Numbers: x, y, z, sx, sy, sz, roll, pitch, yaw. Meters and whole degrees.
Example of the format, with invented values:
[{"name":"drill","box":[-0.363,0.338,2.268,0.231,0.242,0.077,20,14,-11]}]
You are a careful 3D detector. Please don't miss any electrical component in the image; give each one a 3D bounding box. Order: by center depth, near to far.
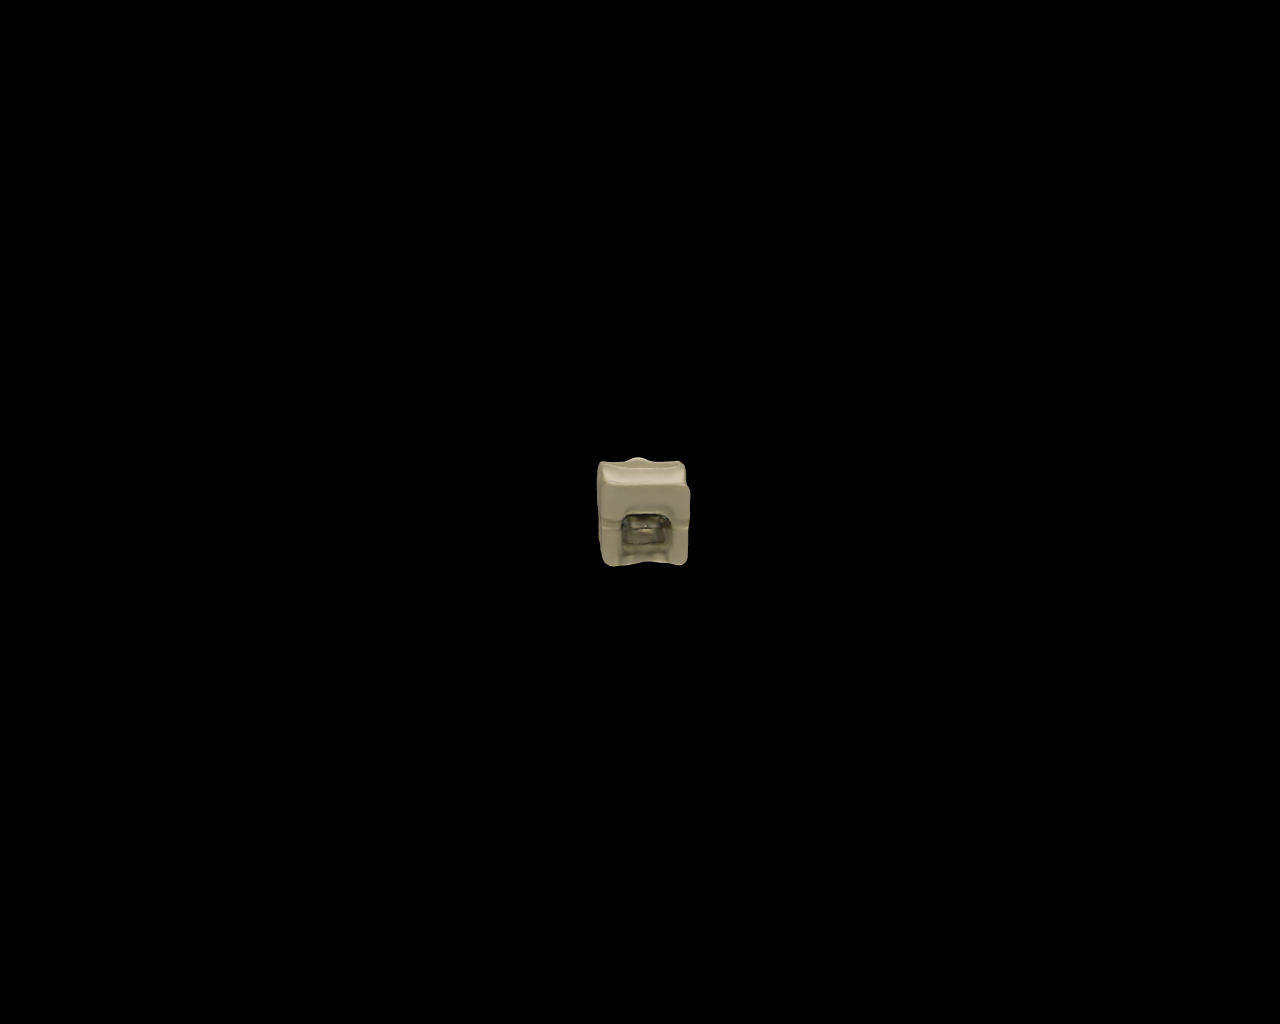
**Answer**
[{"name":"electrical component","box":[0.001,-0.003,0.650,0.050,0.055,0.089,0,7,-4]}]
